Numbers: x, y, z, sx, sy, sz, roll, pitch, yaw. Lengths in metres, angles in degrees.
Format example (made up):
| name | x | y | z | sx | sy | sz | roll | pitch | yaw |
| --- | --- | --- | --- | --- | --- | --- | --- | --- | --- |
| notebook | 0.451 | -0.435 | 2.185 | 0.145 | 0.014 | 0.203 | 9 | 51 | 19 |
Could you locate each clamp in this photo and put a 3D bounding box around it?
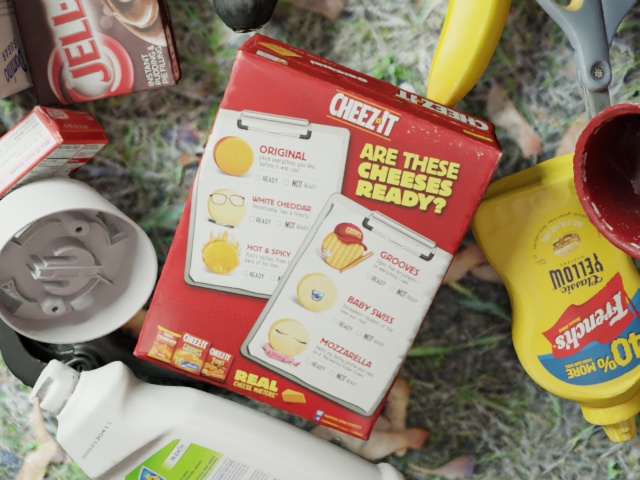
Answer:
| name | x | y | z | sx | sy | sz | roll | pitch | yaw |
| --- | --- | --- | --- | --- | --- | --- | --- | --- | --- |
| clamp | -0.149 | 0.080 | 0.729 | 0.120 | 0.039 | 0.171 | -40 | 104 | 3 |

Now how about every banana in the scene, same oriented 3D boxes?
| name | x | y | z | sx | sy | sz | roll | pitch | yaw |
| --- | --- | --- | --- | --- | --- | --- | --- | --- | --- |
| banana | 0.086 | -0.179 | 0.646 | 0.070 | 0.037 | 0.198 | -7 | 105 | 12 |

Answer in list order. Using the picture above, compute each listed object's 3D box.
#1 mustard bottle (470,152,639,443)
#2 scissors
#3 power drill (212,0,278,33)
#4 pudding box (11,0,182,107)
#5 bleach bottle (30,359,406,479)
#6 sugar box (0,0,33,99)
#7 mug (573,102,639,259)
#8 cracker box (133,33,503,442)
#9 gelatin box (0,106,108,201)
| name | x | y | z | sx | sy | sz | roll | pitch | yaw |
| --- | --- | --- | --- | --- | --- | --- | --- | --- | --- |
| mustard bottle | 0.169 | 0.045 | 0.691 | 0.096 | 0.058 | 0.191 | -22 | 104 | 0 |
| scissors | 0.179 | -0.114 | 0.644 | 0.096 | 0.016 | 0.202 | -24 | 96 | -13 |
| power drill | 0.007 | -0.217 | 0.604 | 0.188 | 0.057 | 0.184 | -2 | 107 | 22 |
| pudding box | -0.142 | -0.145 | 0.665 | 0.090 | 0.039 | 0.113 | -9 | 105 | 5 |
| bleach bottle | -0.069 | 0.144 | 0.706 | 0.250 | 0.068 | 0.103 | 32 | 106 | -16 |
| sugar box | -0.219 | -0.170 | 0.634 | 0.048 | 0.093 | 0.176 | -8 | 104 | 6 |
| mug | 0.209 | -0.033 | 0.602 | 0.081 | 0.093 | 0.117 | -27 | 99 | -35 |
| cracker box | -0.004 | 0.001 | 0.670 | 0.164 | 0.072 | 0.214 | 21 | 112 | -3 |
| gelatin box | -0.185 | -0.047 | 0.674 | 0.089 | 0.073 | 0.030 | -39 | 86 | 12 |
